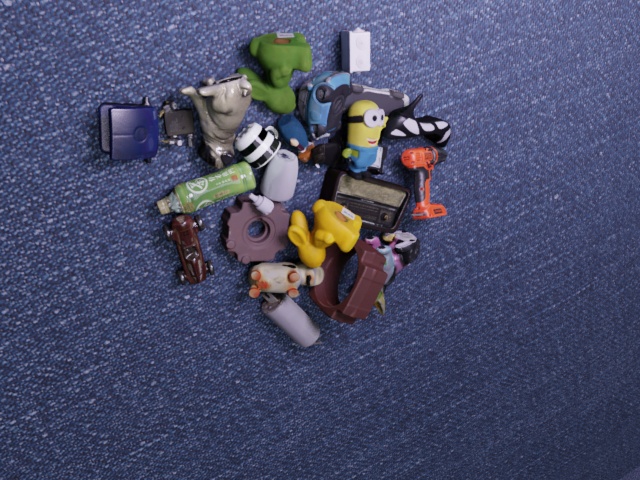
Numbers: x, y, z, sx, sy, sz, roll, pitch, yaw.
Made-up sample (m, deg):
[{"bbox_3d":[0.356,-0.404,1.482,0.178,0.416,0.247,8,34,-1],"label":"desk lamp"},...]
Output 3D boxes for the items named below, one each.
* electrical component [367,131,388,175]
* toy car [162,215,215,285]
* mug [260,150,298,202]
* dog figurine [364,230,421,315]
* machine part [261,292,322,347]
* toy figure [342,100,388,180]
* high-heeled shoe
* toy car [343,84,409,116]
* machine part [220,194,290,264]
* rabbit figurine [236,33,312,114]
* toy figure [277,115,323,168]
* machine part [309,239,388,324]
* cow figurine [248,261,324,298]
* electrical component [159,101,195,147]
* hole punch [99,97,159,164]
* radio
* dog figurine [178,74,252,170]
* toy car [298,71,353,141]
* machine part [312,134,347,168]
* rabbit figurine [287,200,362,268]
[{"bbox_3d":[0.130,-0.227,1.363,0.075,0.048,0.119,2,92,-28],"label":"electrical component"},{"bbox_3d":[-0.301,0.030,1.249,0.089,0.053,0.201,-20,130,-20],"label":"toy car"},{"bbox_3d":[-0.083,-0.159,1.260,0.109,0.081,0.107,-41,159,-44],"label":"mug"},{"bbox_3d":[0.183,0.094,1.492,0.191,0.109,0.219,-10,119,-24],"label":"dog figurine"},{"bbox_3d":[-0.076,0.211,1.431,0.079,0.079,0.243,-44,123,-3],"label":"machine part"},{"bbox_3d":[0.097,-0.236,1.267,0.082,0.089,0.180,-43,147,-58],"label":"toy figure"},{"bbox_3d":[0.248,-0.261,1.365,0.145,0.086,0.248,-52,139,-1],"label":"high-heeled shoe"},{"bbox_3d":[0.127,-0.337,1.317,0.202,0.056,0.073,1,116,-24],"label":"toy car"},{"bbox_3d":[-0.155,-0.027,1.309,0.179,0.056,0.179,-10,113,-23],"label":"machine part"},{"bbox_3d":[-0.095,-0.351,1.175,0.159,0.121,0.170,-10,129,-17],"label":"rabbit figurine"},{"bbox_3d":[-0.043,-0.228,1.274,0.064,0.058,0.154,-58,133,-22],"label":"toy figure"},{"bbox_3d":[0.070,0.097,1.379,0.087,0.202,0.201,21,100,-33],"label":"machine part"},{"bbox_3d":[-0.085,0.091,1.365,0.195,0.127,0.085,0,111,-10],"label":"cow figurine"},{"bbox_3d":[-0.308,-0.247,1.153,0.078,0.045,0.102,-5,112,-22],"label":"electrical component"},{"bbox_3d":[-0.388,-0.221,1.103,0.116,0.092,0.142,-5,109,-27],"label":"hole punch"},{"bbox_3d":[0.113,-0.100,1.394,0.229,0.073,0.131,11,104,-27],"label":"radio"},{"bbox_3d":[-0.194,-0.243,1.138,0.121,0.173,0.190,-33,121,-34],"label":"dog figurine"},{"bbox_3d":[0.002,-0.319,1.237,0.109,0.103,0.161,-31,145,-46],"label":"toy car"},{"bbox_3d":[0.026,-0.211,1.295,0.139,0.039,0.084,-25,118,-56],"label":"machine part"},{"bbox_3d":[-0.003,-0.004,1.294,0.162,0.122,0.173,26,124,-14],"label":"rabbit figurine"}]
